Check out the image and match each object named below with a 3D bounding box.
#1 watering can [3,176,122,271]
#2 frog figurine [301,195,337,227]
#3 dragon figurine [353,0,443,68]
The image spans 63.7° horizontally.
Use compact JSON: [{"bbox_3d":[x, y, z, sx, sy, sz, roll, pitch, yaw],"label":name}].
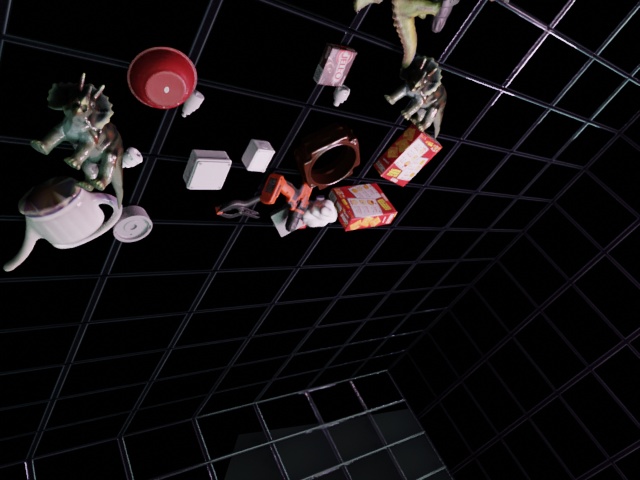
[{"bbox_3d":[-0.697,-0.041,1.337,0.349,0.106,0.219,-27,146,-11],"label":"watering can"},{"bbox_3d":[0.006,-0.092,1.821,0.137,0.161,0.121,11,104,-35],"label":"frog figurine"},{"bbox_3d":[0.198,-0.639,1.356,0.243,0.125,0.400,1,136,-16],"label":"dragon figurine"}]
